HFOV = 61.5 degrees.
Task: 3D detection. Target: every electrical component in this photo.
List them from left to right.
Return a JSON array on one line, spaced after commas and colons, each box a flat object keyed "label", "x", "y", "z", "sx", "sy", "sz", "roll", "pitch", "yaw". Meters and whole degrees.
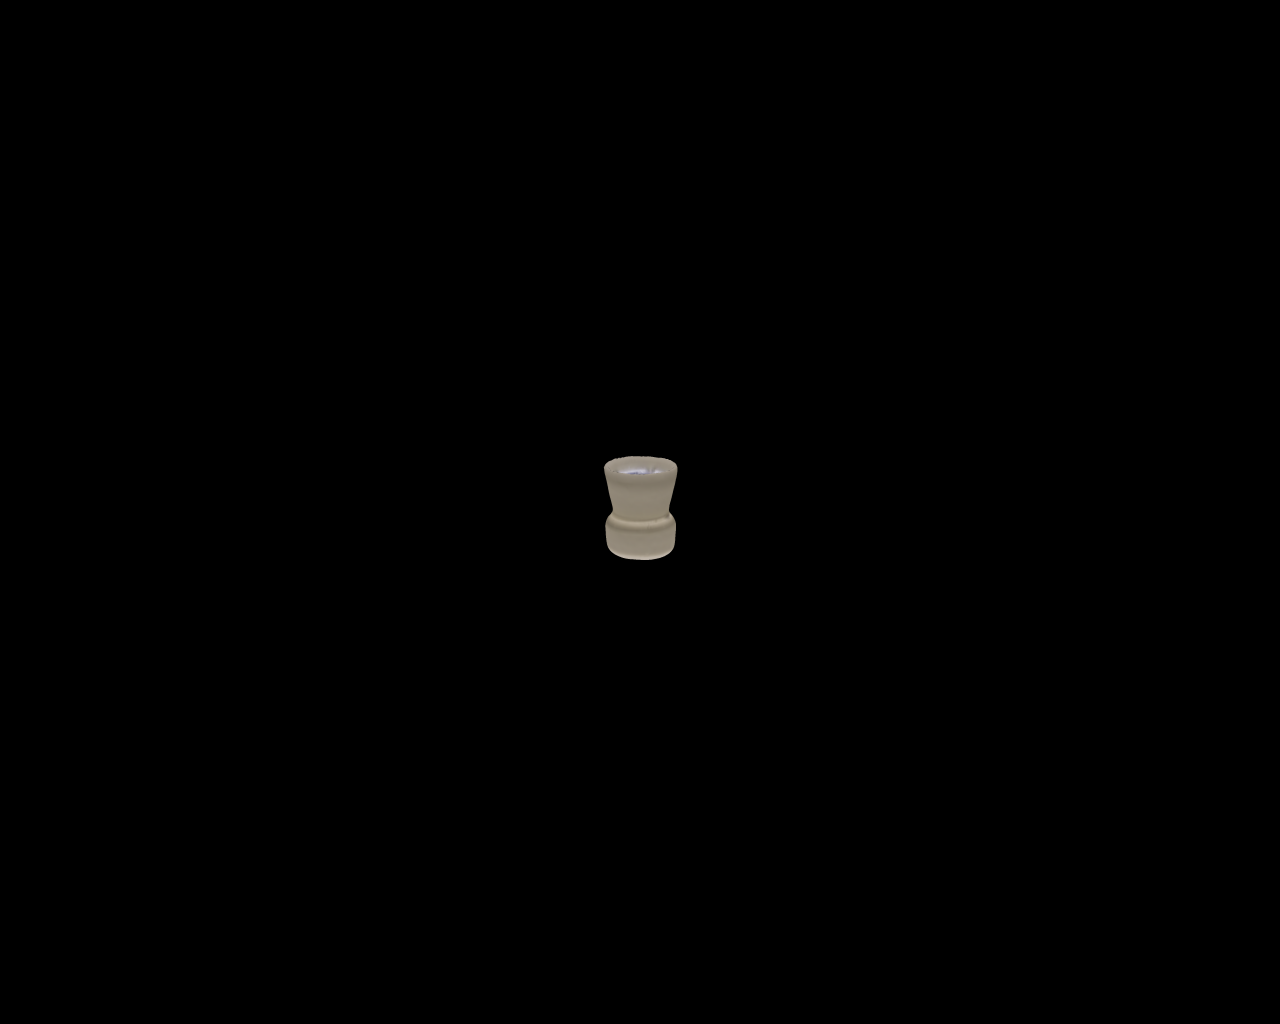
[{"label": "electrical component", "x": 0.001, "y": -0.003, "z": 0.650, "sx": 0.045, "sy": 0.055, "sz": 0.045, "roll": 0, "pitch": 18, "yaw": 0}]
